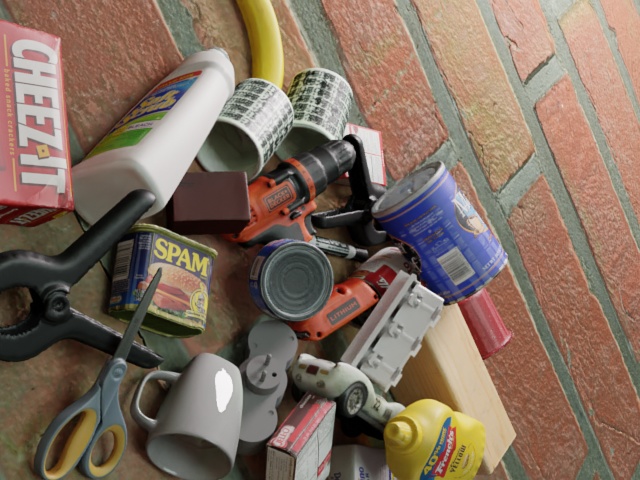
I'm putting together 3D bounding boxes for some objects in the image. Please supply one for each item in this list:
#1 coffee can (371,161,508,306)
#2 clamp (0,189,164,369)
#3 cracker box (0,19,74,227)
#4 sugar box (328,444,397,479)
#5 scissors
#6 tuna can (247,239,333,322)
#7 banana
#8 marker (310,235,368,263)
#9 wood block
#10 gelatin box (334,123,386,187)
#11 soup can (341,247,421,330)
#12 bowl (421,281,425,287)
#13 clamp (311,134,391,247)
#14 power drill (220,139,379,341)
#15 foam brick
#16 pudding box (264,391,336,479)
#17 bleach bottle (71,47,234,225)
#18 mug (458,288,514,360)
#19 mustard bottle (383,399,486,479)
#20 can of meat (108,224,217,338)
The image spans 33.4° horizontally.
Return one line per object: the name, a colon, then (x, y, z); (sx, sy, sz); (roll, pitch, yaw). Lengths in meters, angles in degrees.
coffee can: (0.141, -0.008, 1.262); (0.140, 0.103, 0.102); (53, 42, -11)
clamp: (-0.221, 0.059, 0.902); (0.209, 0.036, 0.164); (-19, 112, -32)
cracker box: (-0.306, -0.104, 0.863); (0.213, 0.072, 0.164); (6, 74, -51)
sugar box: (0.079, 0.292, 1.234); (0.175, 0.048, 0.093); (20, 63, -43)
scissors: (-0.172, 0.127, 0.931); (0.201, 0.016, 0.096); (-55, 140, -13)
tuna can: (-0.030, 0.042, 1.109); (0.086, 0.034, 0.086); (-1, 93, -25)
banana: (-0.075, -0.231, 1.230); (0.069, 0.037, 0.198); (-16, 89, -35)
marker: (0.017, 0.010, 1.273); (0.120, 0.020, 0.020); (14, 67, -49)
wood block: (0.151, 0.183, 1.324); (0.090, 0.091, 0.206); (-41, 110, -49)
gelatin box: (0.044, -0.105, 1.337); (0.089, 0.030, 0.073); (7, 73, -50)
soup can: (0.071, 0.057, 1.285); (0.102, 0.069, 0.068); (-36, 107, -51)
bowl: (0.154, 0.004, 1.389); (0.161, 0.055, 0.162); (21, 67, -61)
clamp: (0.052, -0.051, 1.294); (0.171, 0.039, 0.120); (29, 83, -58)
power drill: (-0.008, 0.001, 1.172); (0.184, 0.057, 0.187); (-32, 104, -23)
foam brick: (-0.113, -0.037, 1.069); (0.078, 0.051, 0.053); (-1, 75, -14)
pudding box: (-0.022, 0.225, 1.091); (0.089, 0.039, 0.113); (-46, 147, -48)
bleach bottle: (-0.152, -0.116, 1.054); (0.068, 0.103, 0.250); (61, 33, -29)
mug: (0.196, 0.107, 1.419); (0.081, 0.093, 0.117); (62, 8, -9)
mustard bottle: (0.120, 0.227, 1.180); (0.191, 0.058, 0.096); (33, 82, -55)
can of meat: (-0.151, 0.041, 1.021); (0.101, 0.058, 0.084); (26, 61, -44)
